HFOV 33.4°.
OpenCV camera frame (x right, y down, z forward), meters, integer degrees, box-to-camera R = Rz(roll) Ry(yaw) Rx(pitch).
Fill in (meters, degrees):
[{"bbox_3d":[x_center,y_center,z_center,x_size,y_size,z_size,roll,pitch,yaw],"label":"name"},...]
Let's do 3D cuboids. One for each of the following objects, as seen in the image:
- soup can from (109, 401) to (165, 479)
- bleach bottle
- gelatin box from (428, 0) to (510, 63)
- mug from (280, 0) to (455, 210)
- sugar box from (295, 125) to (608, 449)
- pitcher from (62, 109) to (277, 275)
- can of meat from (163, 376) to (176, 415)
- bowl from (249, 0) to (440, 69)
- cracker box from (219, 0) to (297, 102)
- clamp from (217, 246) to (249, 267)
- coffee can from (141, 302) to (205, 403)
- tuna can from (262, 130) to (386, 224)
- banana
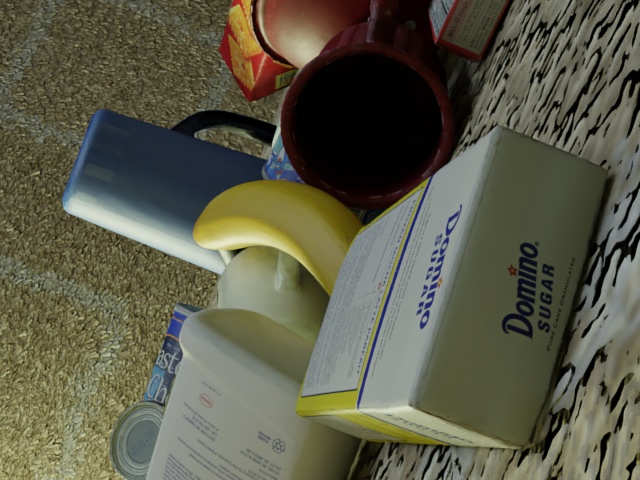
[{"bbox_3d":[-0.118,0.176,0.892,0.102,0.069,0.068,32,-106,-54],"label":"soup can"},{"bbox_3d":[-0.060,0.168,0.542,0.068,0.103,0.251,1,-66,-57],"label":"bleach bottle"},{"bbox_3d":[0.091,-0.149,0.584,0.073,0.030,0.089,-87,19,-65],"label":"gelatin box"},{"bbox_3d":[0.031,-0.086,0.593,0.081,0.093,0.117,-72,-13,-64],"label":"mug"},{"bbox_3d":[0.040,0.027,0.396,0.176,0.048,0.093,149,141,-74],"label":"sugar box"},{"bbox_3d":[-0.122,-0.050,1.066,0.149,0.242,0.145,-96,29,-62],"label":"pitcher"},{"bbox_3d":[-0.075,0.119,0.852,0.084,0.057,0.102,-40,14,14],"label":"can of meat"},{"bbox_3d":[0.040,-0.149,0.664,0.055,0.161,0.162,58,144,25],"label":"bowl"},{"bbox_3d":[0.008,-0.219,0.941,0.164,0.072,0.214,-27,-9,-20],"label":"cracker box"},{"bbox_3d":[-0.035,0.041,0.725,0.039,0.120,0.172,53,131,47],"label":"clamp"},{"bbox_3d":[-0.112,0.142,1.010,0.103,0.102,0.140,-176,107,-83],"label":"coffee can"},{"bbox_3d":[0.009,-0.042,0.668,0.086,0.086,0.034,-84,18,-65],"label":"tuna can"},{"bbox_3d":[-0.016,0.002,0.572,0.198,0.037,0.070,35,104,52],"label":"banana"}]
